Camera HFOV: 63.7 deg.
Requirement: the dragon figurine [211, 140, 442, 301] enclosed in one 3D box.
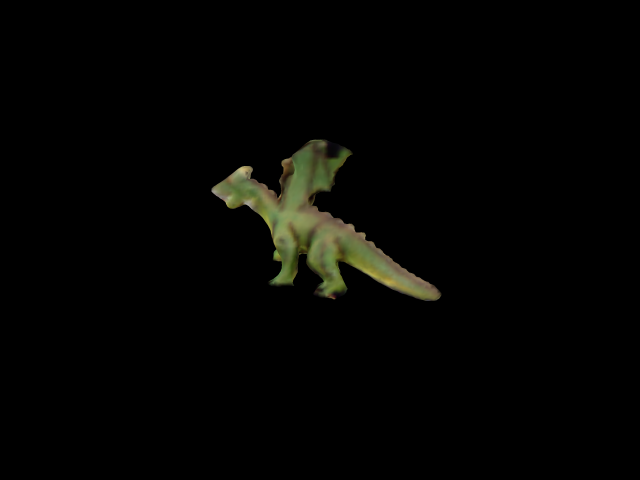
[{"bbox_3d":[0.003,-0.043,0.850,0.411,0.240,0.123,7,16,22],"label":"dragon figurine"}]
